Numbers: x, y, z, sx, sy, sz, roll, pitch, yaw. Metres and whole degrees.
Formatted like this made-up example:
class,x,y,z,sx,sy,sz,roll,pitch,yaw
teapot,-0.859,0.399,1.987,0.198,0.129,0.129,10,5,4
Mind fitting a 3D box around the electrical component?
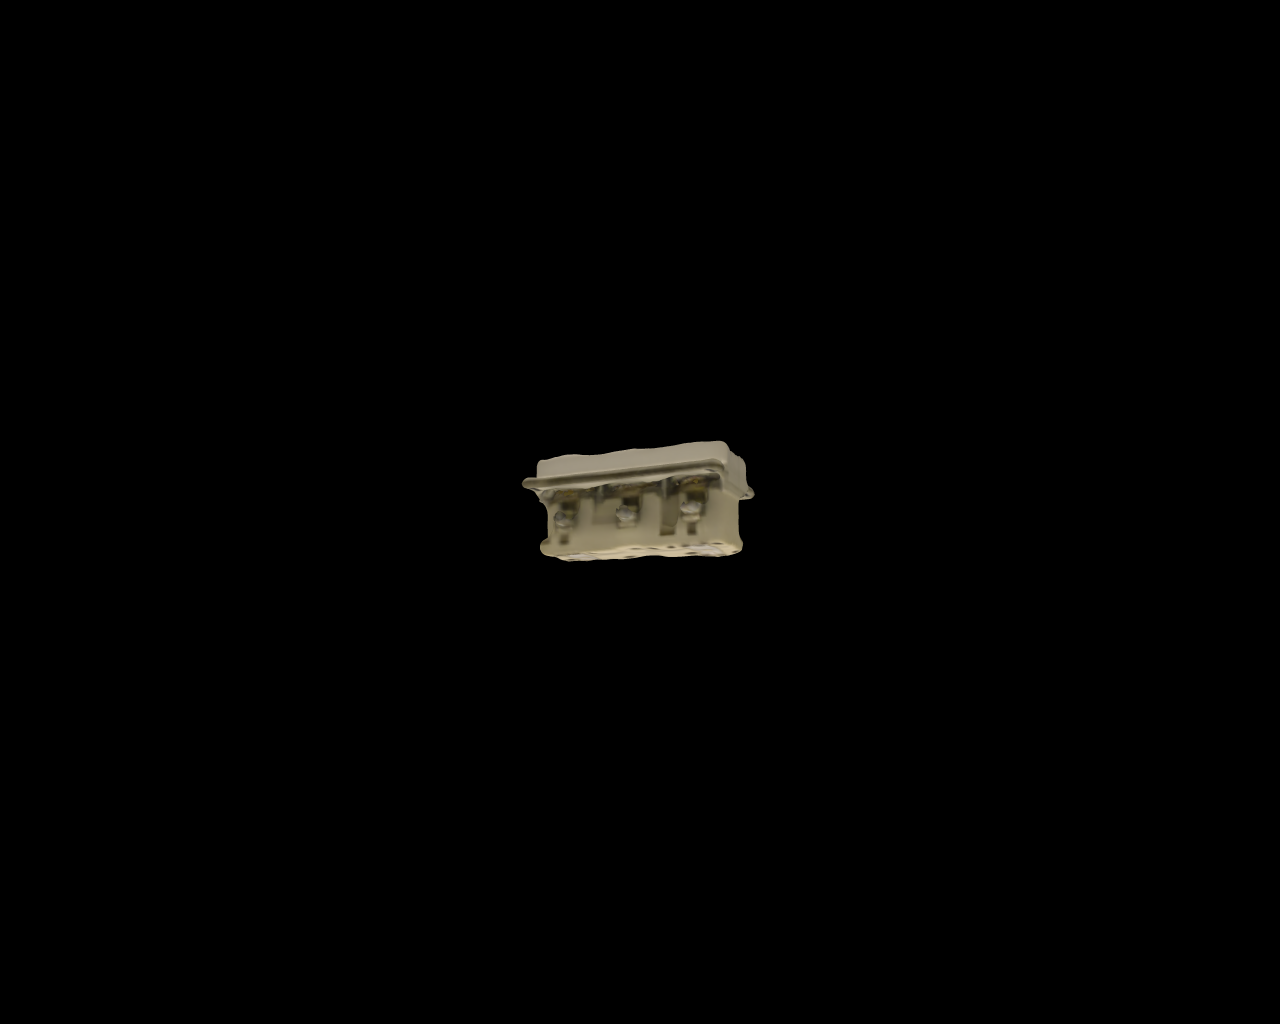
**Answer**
class,x,y,z,sx,sy,sz,roll,pitch,yaw
electrical component,0.001,-0.003,0.650,0.121,0.063,0.078,-4,-11,20
